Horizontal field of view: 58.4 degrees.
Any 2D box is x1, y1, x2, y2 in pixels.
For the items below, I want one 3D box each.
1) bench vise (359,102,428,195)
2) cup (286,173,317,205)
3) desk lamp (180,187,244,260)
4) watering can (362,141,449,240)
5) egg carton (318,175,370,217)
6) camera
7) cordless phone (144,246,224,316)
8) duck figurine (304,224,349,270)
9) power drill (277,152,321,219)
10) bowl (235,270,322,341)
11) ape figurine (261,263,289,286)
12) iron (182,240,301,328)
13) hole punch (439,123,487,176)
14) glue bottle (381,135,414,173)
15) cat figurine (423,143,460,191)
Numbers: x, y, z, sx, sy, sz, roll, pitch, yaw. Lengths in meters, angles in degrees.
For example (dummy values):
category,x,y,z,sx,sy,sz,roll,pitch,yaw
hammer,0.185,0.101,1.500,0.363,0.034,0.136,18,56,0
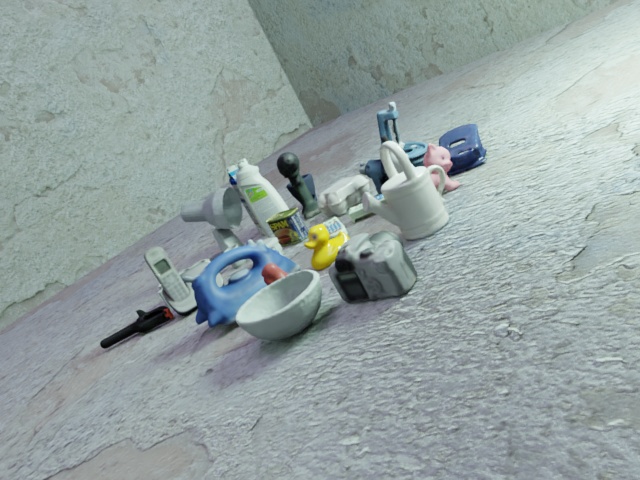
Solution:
category,x,y,z,sx,sy,sz,roll,pitch,yaw
bench vise,0.175,-0.226,1.455,0.207,0.220,0.121,-23,17,20
cup,-0.048,-0.153,1.844,0.091,0.095,0.117,-28,16,2
desk lamp,-0.305,-0.035,1.690,0.202,0.214,0.118,-21,17,25
watering can,0.165,-0.101,1.125,0.173,0.194,0.100,-38,18,-30
egg carton,0.066,-0.125,1.607,0.150,0.069,0.107,-38,18,-30
camera,0.099,0.030,0.998,0.142,0.101,0.137,-13,22,43
cordless phone,-0.343,0.082,1.440,0.148,0.185,0.094,-35,17,-22
duck figurine,0.012,0.004,1.258,0.105,0.086,0.077,-34,16,-18
power drill,-0.064,-0.172,1.720,0.075,0.209,0.229,-30,16,-5
bowl,-0.061,0.127,1.014,0.167,0.075,0.167,-26,16,8
ape figurine,-0.085,0.087,1.150,0.076,0.092,0.078,-25,16,12
iron,-0.168,0.076,1.237,0.259,0.141,0.118,-37,18,-28
hole punch,0.344,-0.222,1.393,0.108,0.091,0.101,-19,18,30
glue bottle,0.186,-0.167,1.337,0.078,0.173,0.037,-20,18,27
cat figurine,0.255,-0.158,1.295,0.128,0.118,0.067,-35,17,-21
